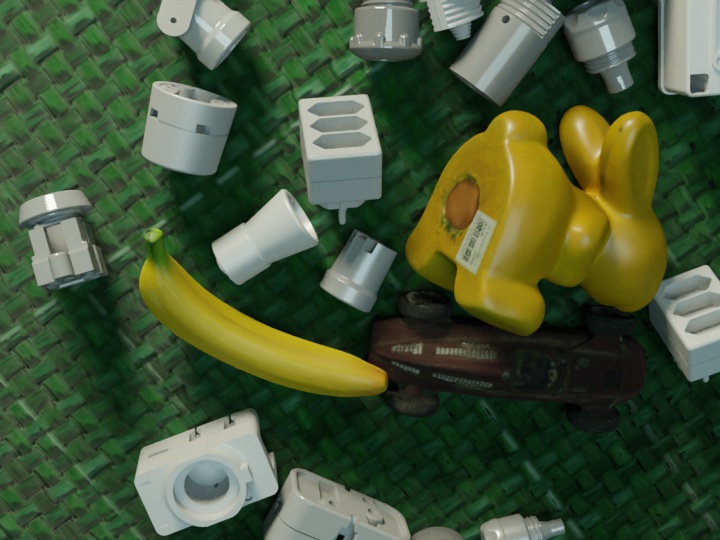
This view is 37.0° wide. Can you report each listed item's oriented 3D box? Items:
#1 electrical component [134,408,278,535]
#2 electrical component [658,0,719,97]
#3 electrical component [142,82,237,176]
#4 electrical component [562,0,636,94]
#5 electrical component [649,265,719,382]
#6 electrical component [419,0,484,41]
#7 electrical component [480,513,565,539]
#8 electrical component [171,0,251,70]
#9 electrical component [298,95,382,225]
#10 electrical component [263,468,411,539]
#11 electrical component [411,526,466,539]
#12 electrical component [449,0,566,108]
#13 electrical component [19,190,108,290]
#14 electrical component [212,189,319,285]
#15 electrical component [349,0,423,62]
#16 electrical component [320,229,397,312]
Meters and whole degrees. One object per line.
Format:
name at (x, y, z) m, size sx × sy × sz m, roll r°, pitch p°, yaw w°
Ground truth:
electrical component at (-0.107, 0.143, 0.756) m, size 0.089 × 0.055 × 0.050 m, roll -21°, pitch 106°, yaw -1°
electrical component at (0.259, -0.174, 0.717) m, size 0.109 × 0.056 × 0.108 m, roll -5°, pitch 105°, yaw -5°
electrical component at (-0.112, -0.091, 0.697) m, size 0.055 × 0.055 × 0.047 m, roll 14°, pitch 106°, yaw -10°
electrical component at (0.164, -0.149, 0.719) m, size 0.043 × 0.043 × 0.062 m, roll -26°, pitch 107°, yaw 1°
electrical component at (0.244, 0.050, 0.772) m, size 0.047 × 0.065 × 0.076 m, roll -20°, pitch 135°, yaw -1°
electrical component at (0.056, -0.189, 0.696) m, size 0.043 × 0.043 × 0.081 m, roll -18°, pitch 106°, yaw -2°
electrical component at (0.123, 0.200, 0.808) m, size 0.061 × 0.035 × 0.035 m, roll -13°, pitch 105°, yaw -5°
electrical component at (-0.100, -0.158, 0.689) m, size 0.046 × 0.040 × 0.040 m, roll 41°, pitch 97°, yaw -9°
electrical component at (-0.013, -0.065, 0.713) m, size 0.047 × 0.065 × 0.076 m, roll -5°, pitch 134°, yaw -5°
electrical component at (-0.020, 0.193, 0.780) m, size 0.095 × 0.053 × 0.059 m, roll 25°, pitch 100°, yaw -12°
electrical component at (0.060, 0.227, 0.801) m, size 0.055 × 0.047 × 0.055 m, roll -2°, pitch 104°, yaw -6°
electrical component at (0.100, -0.153, 0.710) m, size 0.043 × 0.043 × 0.081 m, roll 35°, pitch 98°, yaw -14°
electrical component at (-0.194, -0.020, 0.703) m, size 0.048 × 0.066 × 0.055 m, roll -17°, pitch 86°, yaw -2°
electrical component at (-0.067, -0.019, 0.727) m, size 0.065 × 0.044 × 0.044 m, roll -32°, pitch 106°, yaw 7°
electrical component at (0.018, -0.167, 0.698) m, size 0.048 × 0.048 × 0.062 m, roll 1°, pitch 98°, yaw -7°
electrical component at (0.000, 0.000, 0.741) m, size 0.040 × 0.040 × 0.046 m, roll 28°, pitch 94°, yaw -13°
